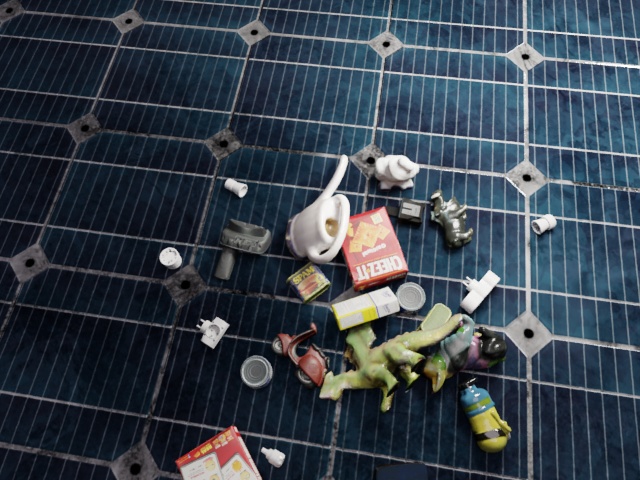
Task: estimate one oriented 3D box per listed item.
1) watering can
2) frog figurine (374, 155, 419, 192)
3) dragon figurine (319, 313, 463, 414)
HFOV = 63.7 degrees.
[{"bbox_3d":[0.005,-0.076,1.520,0.222,0.103,0.356,-25,47,40],"label":"watering can"},{"bbox_3d":[0.237,-0.225,1.590,0.137,0.156,0.125,12,66,8],"label":"frog figurine"},{"bbox_3d":[0.164,0.289,1.371,0.412,0.120,0.246,-45,51,-7],"label":"dragon figurine"}]
